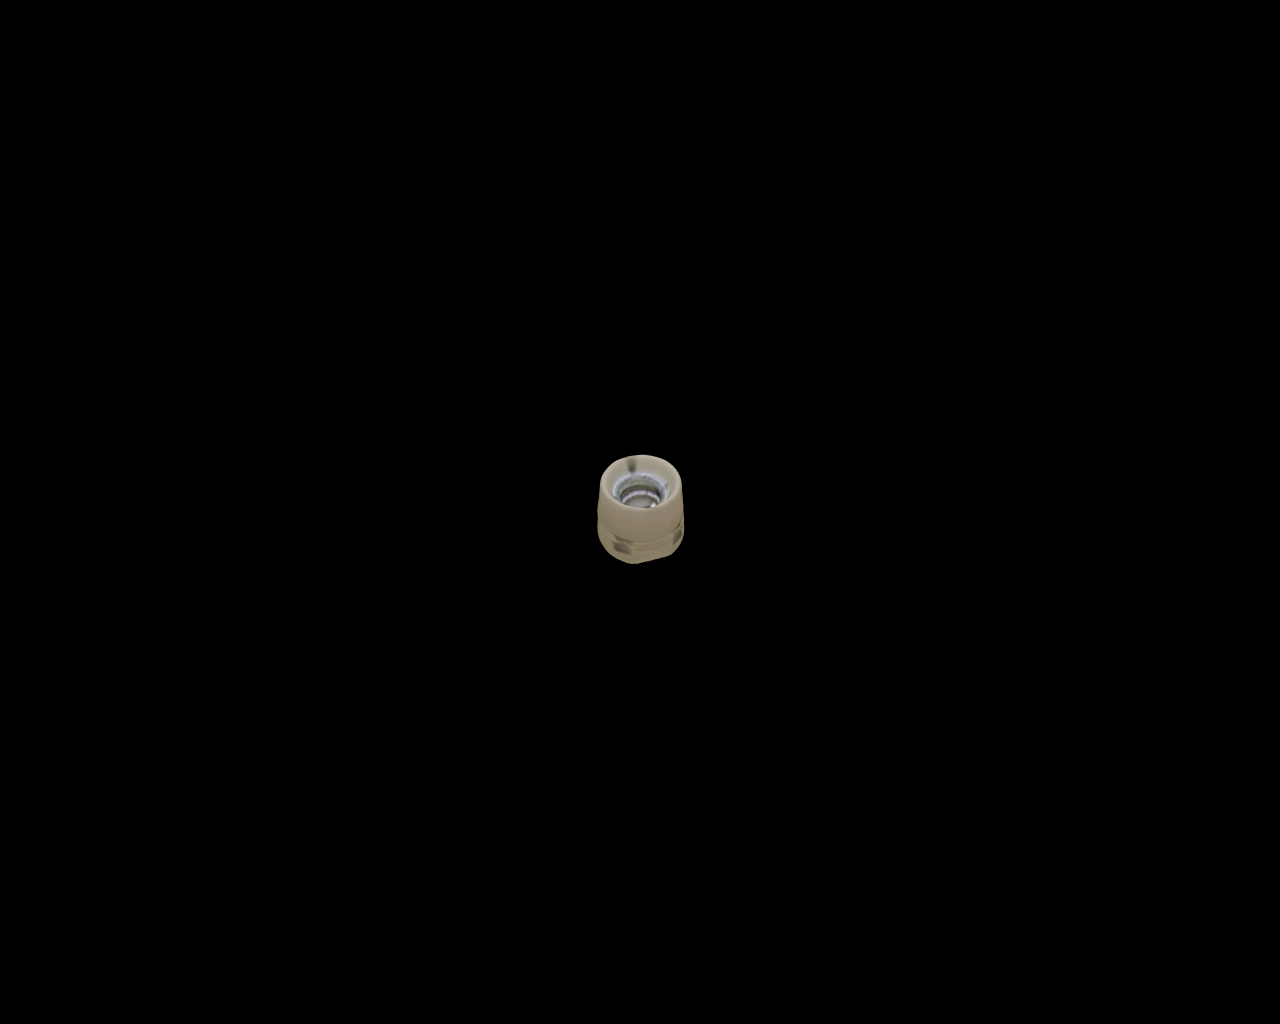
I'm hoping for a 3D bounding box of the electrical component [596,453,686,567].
[{"bbox_3d":[0.001,-0.003,0.650,0.055,0.055,0.047,0,-43,0],"label":"electrical component"}]
